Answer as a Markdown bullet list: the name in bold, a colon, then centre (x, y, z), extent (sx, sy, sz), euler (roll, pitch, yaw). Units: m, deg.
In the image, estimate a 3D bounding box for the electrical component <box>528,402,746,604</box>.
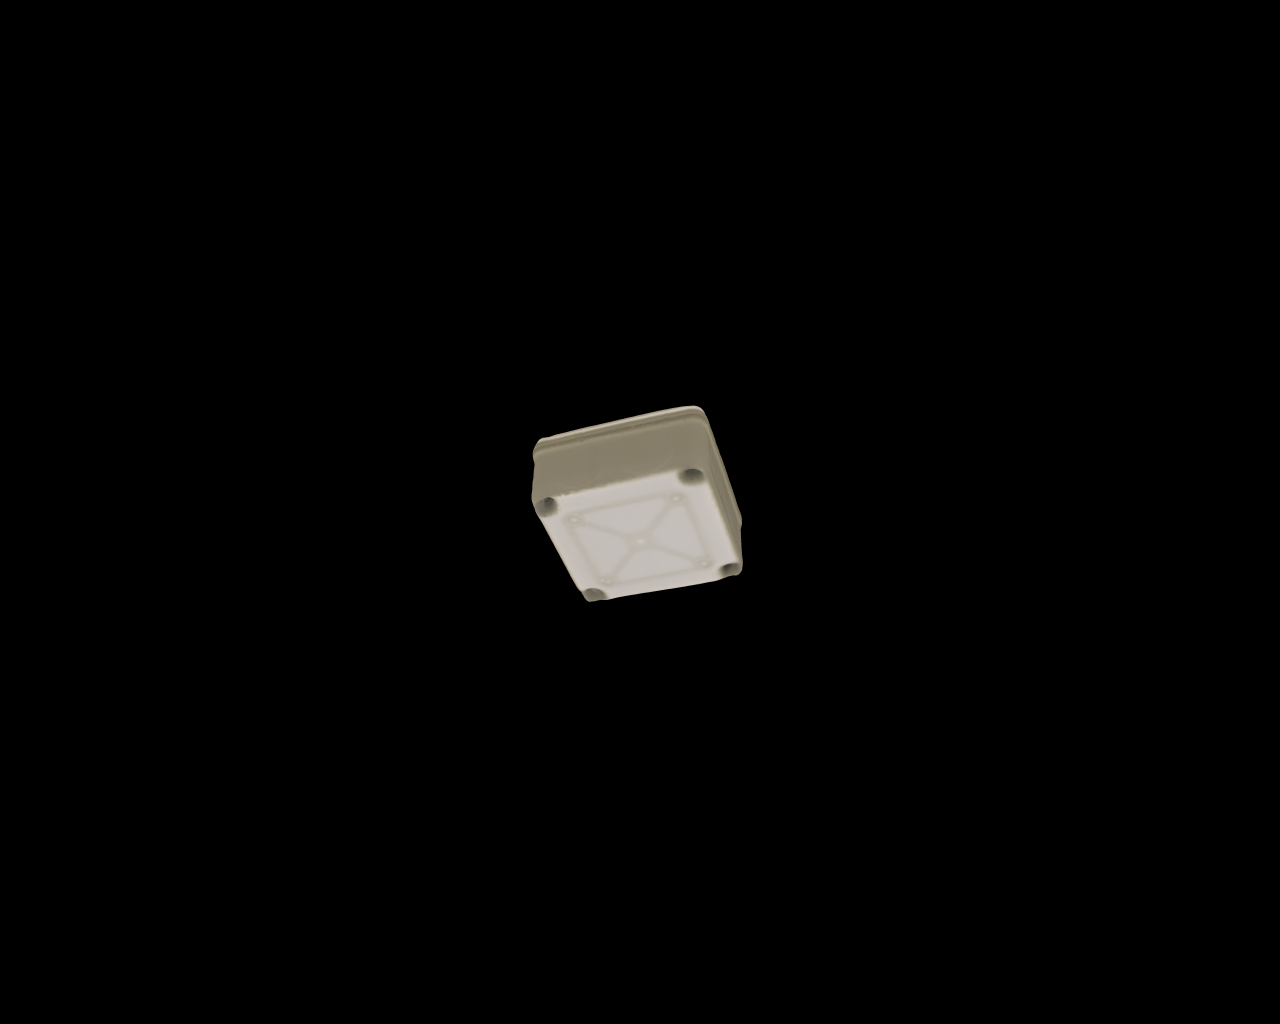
- **electrical component**: centre (0.001, -0.003, 0.650), extent (0.109, 0.056, 0.108), euler (-11, -43, 12)
